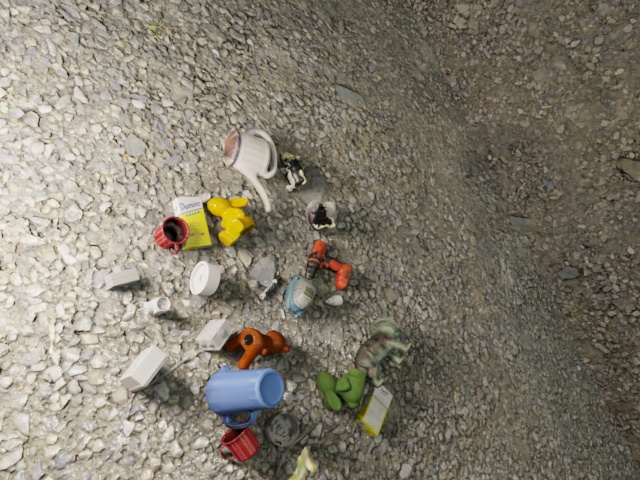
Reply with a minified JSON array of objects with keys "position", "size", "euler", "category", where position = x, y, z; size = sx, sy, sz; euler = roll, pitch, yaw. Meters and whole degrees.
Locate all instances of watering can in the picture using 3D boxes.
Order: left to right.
[{"position":[-0.259,-0.284,1.942],"size":[0.223,0.102,0.354],"euler":[17,60,-33],"category":"watering can"}]

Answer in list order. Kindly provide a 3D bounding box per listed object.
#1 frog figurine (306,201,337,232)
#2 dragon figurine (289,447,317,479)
[{"position":[0.006,-0.106,2.110],"size":[0.137,0.122,0.161],"euler":[40,13,-10],"category":"frog figurine"},{"position":[-0.123,0.792,1.465],"size":[0.121,0.240,0.420],"euler":[47,45,-21],"category":"dragon figurine"}]
